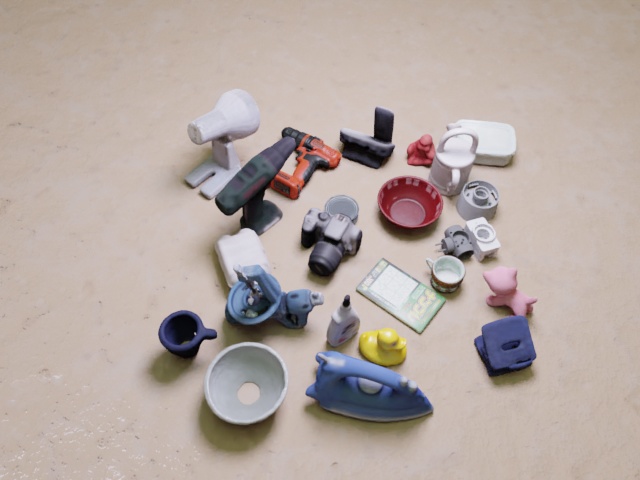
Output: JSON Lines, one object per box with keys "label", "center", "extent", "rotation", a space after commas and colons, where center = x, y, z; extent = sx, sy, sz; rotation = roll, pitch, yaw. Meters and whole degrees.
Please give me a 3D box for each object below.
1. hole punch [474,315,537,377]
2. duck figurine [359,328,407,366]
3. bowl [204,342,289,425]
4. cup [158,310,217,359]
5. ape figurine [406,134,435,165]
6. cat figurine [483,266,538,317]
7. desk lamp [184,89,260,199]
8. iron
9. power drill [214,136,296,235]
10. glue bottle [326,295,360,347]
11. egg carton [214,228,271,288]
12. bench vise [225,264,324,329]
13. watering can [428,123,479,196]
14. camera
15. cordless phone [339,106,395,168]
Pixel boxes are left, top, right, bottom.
{"label": "hole punch", "center": [0.392, 0.221, 1.194], "extent": [0.109, 0.091, 0.101], "rotation": [-13, 57, -9]}
{"label": "duck figurine", "center": [0.134, 0.213, 1.197], "extent": [0.104, 0.086, 0.077], "rotation": [15, 57, 9]}
{"label": "bowl", "center": [-0.144, 0.294, 1.144], "extent": [0.167, 0.075, 0.167], "rotation": [1, 56, -1]}
{"label": "cup", "center": [-0.267, 0.206, 1.189], "extent": [0.117, 0.095, 0.091], "rotation": [2, 56, 1]}
{"label": "ape figurine", "center": [0.271, -0.241, 1.502], "extent": [0.076, 0.092, 0.077], "rotation": [-38, 64, -23]}
{"label": "cat figurine", "center": [0.416, 0.109, 1.254], "extent": [0.127, 0.118, 0.067], "rotation": [36, 63, 21]}
{"label": "desk lamp", "center": [-0.245, -0.244, 1.420], "extent": [0.117, 0.214, 0.203], "rotation": [34, 62, 20]}
{"label": "iron", "center": [0.106, 0.279, 1.119], "extent": [0.258, 0.141, 0.119], "rotation": [12, 57, 7]}
{"label": "power drill", "center": [-0.141, -0.114, 1.338], "extent": [0.075, 0.208, 0.230], "rotation": [38, 63, 22]}
{"label": "glue bottle", "center": [0.050, 0.159, 1.179], "extent": [0.078, 0.173, 0.037], "rotation": [-36, 63, -22]}
{"label": "egg carton", "center": [-0.176, 0.045, 1.314], "extent": [0.107, 0.069, 0.150], "rotation": [-19, 58, -13]}
{"label": "bench vise", "center": [-0.102, 0.102, 1.187], "extent": [0.207, 0.220, 0.121], "rotation": [-16, 58, -11]}
{"label": "watering can", "center": [0.331, -0.213, 1.423], "extent": [0.101, 0.194, 0.172], "rotation": [-14, 57, -10]}
{"label": "camera", "center": [0.012, 0.005, 1.326], "extent": [0.143, 0.101, 0.137], "rotation": [22, 58, 13]}
{"label": "cordless phone", "center": [0.125, -0.287, 1.474], "extent": [0.147, 0.185, 0.094], "rotation": [18, 58, 11]}
